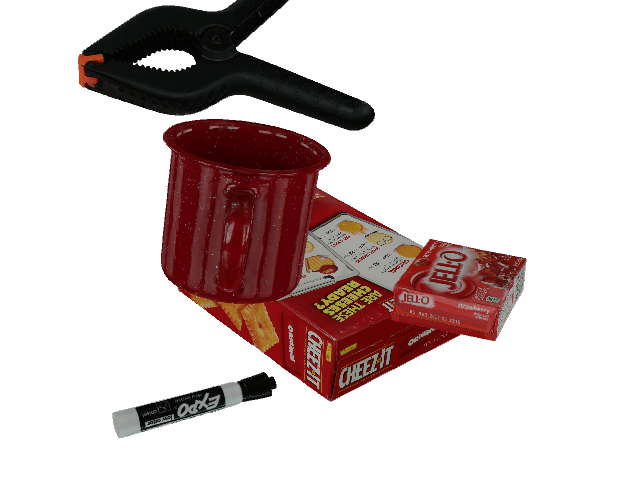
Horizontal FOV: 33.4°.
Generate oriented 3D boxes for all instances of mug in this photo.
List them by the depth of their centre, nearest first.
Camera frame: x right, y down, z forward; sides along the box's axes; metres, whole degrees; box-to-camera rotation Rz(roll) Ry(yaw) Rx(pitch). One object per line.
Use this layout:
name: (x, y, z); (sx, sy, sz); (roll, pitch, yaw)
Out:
mug: (-0.045, -0.012, 0.591); (0.093, 0.081, 0.117); (7, 21, -7)

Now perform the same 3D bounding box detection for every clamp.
clamp: (-0.069, -0.130, 0.785); (0.209, 0.165, 0.036); (-16, -28, -19)

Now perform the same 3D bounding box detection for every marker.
marker: (-0.089, 0.117, 0.769); (0.121, 0.020, 0.020); (-13, 5, -21)

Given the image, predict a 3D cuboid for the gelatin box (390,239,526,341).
gelatin box: (0.097, 0.032, 0.738); (0.073, 0.030, 0.089); (12, 25, 20)

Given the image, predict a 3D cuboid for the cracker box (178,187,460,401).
cracker box: (-0.001, 0.039, 0.946); (0.163, 0.072, 0.214); (-22, 38, -36)
